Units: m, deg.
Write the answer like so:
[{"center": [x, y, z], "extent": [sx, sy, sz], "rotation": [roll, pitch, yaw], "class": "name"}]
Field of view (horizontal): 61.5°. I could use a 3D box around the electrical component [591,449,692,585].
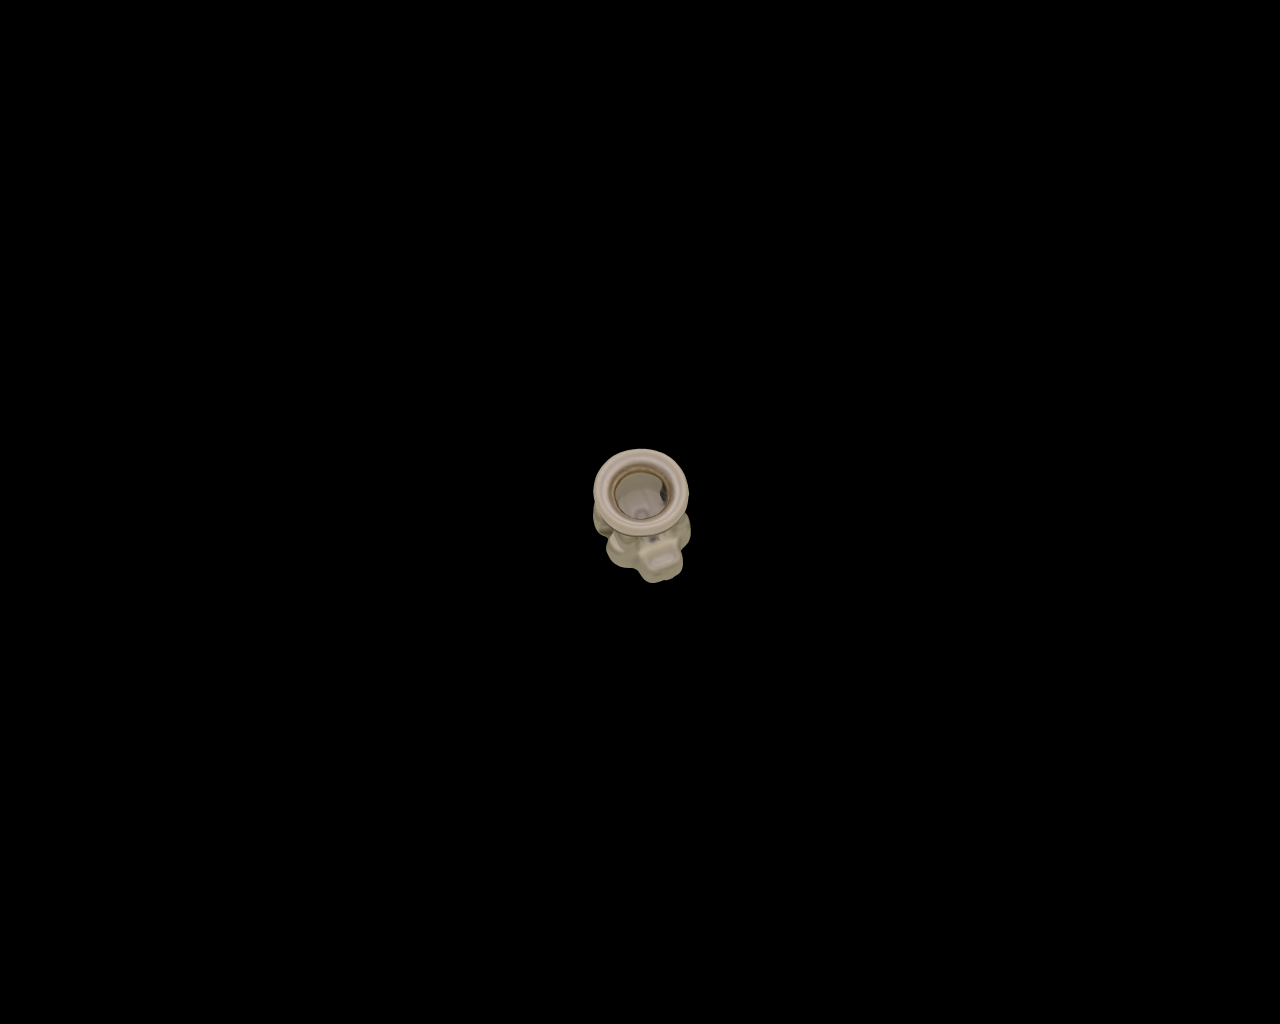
[{"center": [0.001, -0.003, 0.650], "extent": [0.058, 0.078, 0.057], "rotation": [-20, -24, -9], "class": "electrical component"}]
